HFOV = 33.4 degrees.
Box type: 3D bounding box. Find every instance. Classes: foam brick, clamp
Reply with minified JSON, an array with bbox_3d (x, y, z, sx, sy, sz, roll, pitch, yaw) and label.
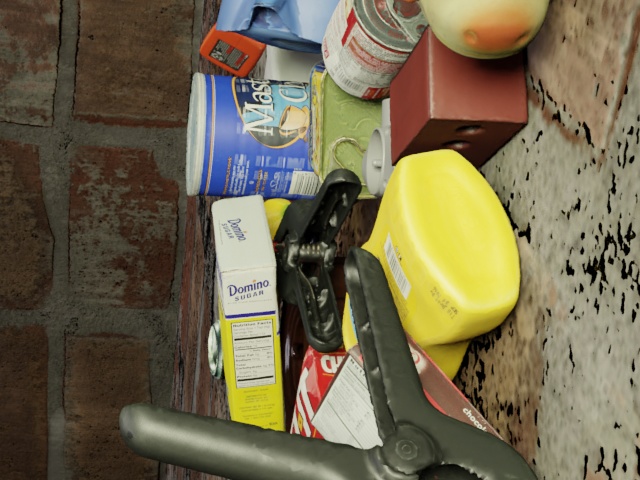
[{"bbox_3d":[0.072,-0.074,0.566,0.078,0.053,0.051,126,146,-72],"label":"foam brick"},{"bbox_3d":[0.024,0.105,0.478,0.210,0.164,0.036,47,146,25],"label":"clamp"},{"bbox_3d":[-0.005,0.001,0.759,0.172,0.039,0.120,-141,64,-71],"label":"clamp"}]

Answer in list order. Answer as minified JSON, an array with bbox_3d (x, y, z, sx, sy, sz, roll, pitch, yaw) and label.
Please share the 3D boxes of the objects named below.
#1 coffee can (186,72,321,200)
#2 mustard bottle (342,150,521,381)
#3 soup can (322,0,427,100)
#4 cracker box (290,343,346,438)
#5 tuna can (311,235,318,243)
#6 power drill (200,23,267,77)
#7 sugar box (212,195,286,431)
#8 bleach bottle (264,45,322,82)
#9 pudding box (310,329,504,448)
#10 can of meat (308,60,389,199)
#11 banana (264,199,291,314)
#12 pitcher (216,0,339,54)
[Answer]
[{"bbox_3d":[-0.038,-0.084,0.897,0.103,0.140,0.103,-177,90,-79],"label":"coffee can"},{"bbox_3d":[0.052,0.038,0.613,0.192,0.058,0.096,112,141,-59],"label":"mustard bottle"},{"bbox_3d":[0.042,-0.137,0.689,0.102,0.068,0.068,137,135,-75],"label":"soup can"},{"bbox_3d":[0.020,0.198,0.705,0.213,0.072,0.164,-99,16,-50],"label":"cracker box"},{"bbox_3d":[-0.026,0.017,1.082,0.086,0.033,0.086,-177,90,-79],"label":"tuna can"},{"bbox_3d":[-0.048,-0.268,1.071,0.187,0.057,0.185,-65,10,-18],"label":"power drill"},{"bbox_3d":[-0.055,0.063,0.819,0.093,0.048,0.176,-105,9,-54],"label":"sugar box"},{"bbox_3d":[-0.033,-0.127,1.085,0.251,0.068,0.102,118,150,-70],"label":"bleach bottle"},{"bbox_3d":[0.044,0.105,0.585,0.090,0.039,0.114,49,151,15],"label":"pudding box"},{"bbox_3d":[0.022,-0.087,0.801,0.084,0.057,0.102,-128,38,-76],"label":"can of meat"},{"bbox_3d":[-0.047,0.040,0.910,0.069,0.037,0.198,-96,14,-59],"label":"banana"},{"bbox_3d":[0.006,-0.261,0.794,0.149,0.144,0.243,-151,67,-63],"label":"pitcher"}]
